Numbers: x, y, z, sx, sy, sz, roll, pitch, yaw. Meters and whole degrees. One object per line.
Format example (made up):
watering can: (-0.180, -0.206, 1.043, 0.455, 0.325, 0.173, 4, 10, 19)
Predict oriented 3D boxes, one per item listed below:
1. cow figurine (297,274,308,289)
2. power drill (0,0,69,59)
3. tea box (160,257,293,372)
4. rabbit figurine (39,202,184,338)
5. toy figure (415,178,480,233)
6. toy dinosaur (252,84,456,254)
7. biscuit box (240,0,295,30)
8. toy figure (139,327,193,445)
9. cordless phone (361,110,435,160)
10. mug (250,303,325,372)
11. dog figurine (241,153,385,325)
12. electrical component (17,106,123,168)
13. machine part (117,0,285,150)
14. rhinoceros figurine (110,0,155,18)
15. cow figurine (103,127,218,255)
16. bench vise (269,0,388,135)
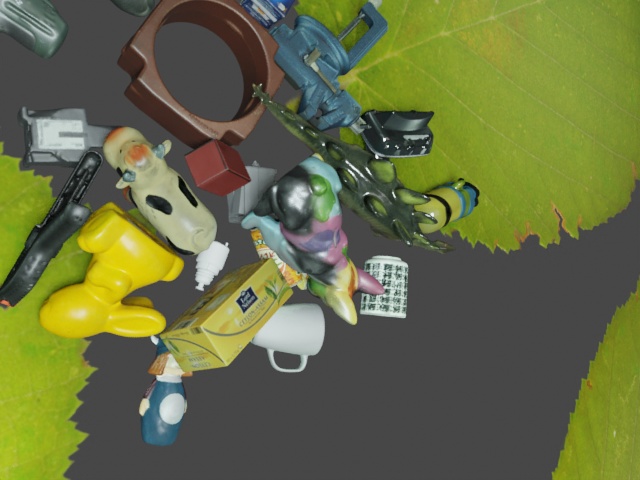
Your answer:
cow figurine: (-0.001, -0.004, 0.887, 0.098, 0.068, 0.167, -15, 99, -39)
power drill: (-0.431, -0.257, 0.612, 0.232, 0.086, 0.207, 32, 62, -31)
tea box: (-0.126, 0.102, 0.750, 0.169, 0.098, 0.068, -44, 111, -47)
rabbit figurine: (-0.272, 0.058, 0.691, 0.173, 0.122, 0.162, -48, 123, -11)
toy figure: (0.243, -0.069, 1.045, 0.180, 0.089, 0.082, -18, 92, -31)
toy dinosaur: (0.065, -0.091, 0.848, 0.471, 0.199, 0.105, 32, 88, -25)
biscuit box: (-0.052, -0.448, 0.885, 0.062, 0.059, 0.202, 35, 68, -28)
toy figure: (-0.209, 0.199, 0.742, 0.064, 0.058, 0.154, 35, 60, -69)
cordless phone: (0.144, -0.149, 1.002, 0.146, 0.089, 0.184, -9, 103, -35)
mug: (-0.058, 0.149, 0.838, 0.107, 0.081, 0.109, 8, 86, -23)
dog figurine: (0.010, 0.009, 0.753, 0.219, 0.191, 0.108, 48, 55, -2)
electrical component: (-0.319, -0.132, 0.691, 0.119, 0.048, 0.074, -10, 93, -35)
machine part: (-0.168, -0.247, 0.779, 0.201, 0.087, 0.201, 38, 68, -28)
rhinoceros figurine: (-0.289, -0.339, 0.647, 0.190, 0.073, 0.112, 16, 88, -40)
cow figurine: (-0.209, -0.060, 0.703, 0.085, 0.127, 0.194, -44, 117, -19)
bench vise: (0.035, -0.298, 0.888, 0.223, 0.129, 0.240, 42, 83, -4)
